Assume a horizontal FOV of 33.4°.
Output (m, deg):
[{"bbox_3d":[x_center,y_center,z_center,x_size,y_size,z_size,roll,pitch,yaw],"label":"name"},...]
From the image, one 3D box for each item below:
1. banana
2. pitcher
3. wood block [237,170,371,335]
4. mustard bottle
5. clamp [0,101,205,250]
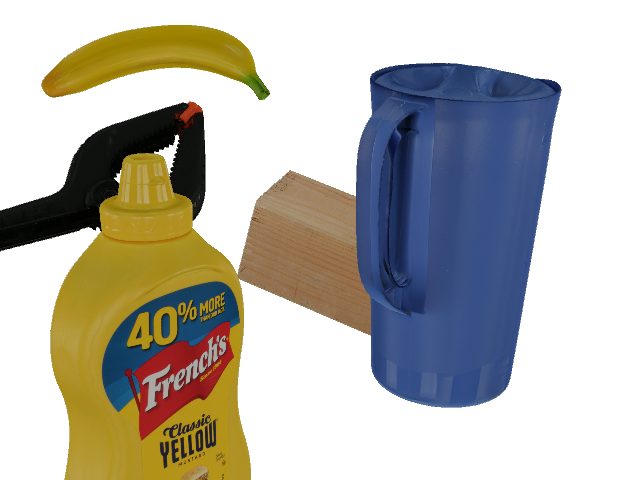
[{"bbox_3d":[-0.144,-0.159,0.940,0.197,0.069,0.037,-1,-34,-4],"label":"banana"},{"bbox_3d":[0.089,-0.003,0.779,0.149,0.243,0.145,0,20,-6],"label":"pitcher"},{"bbox_3d":[0.038,0.022,1.011,0.206,0.091,0.090,23,30,11],"label":"wood block"},{"bbox_3d":[-0.077,0.055,0.493,0.096,0.192,0.058,-16,23,-42],"label":"mustard bottle"},{"bbox_3d":[-0.134,-0.011,0.708,0.165,0.209,0.036,36,-30,13],"label":"clamp"}]
